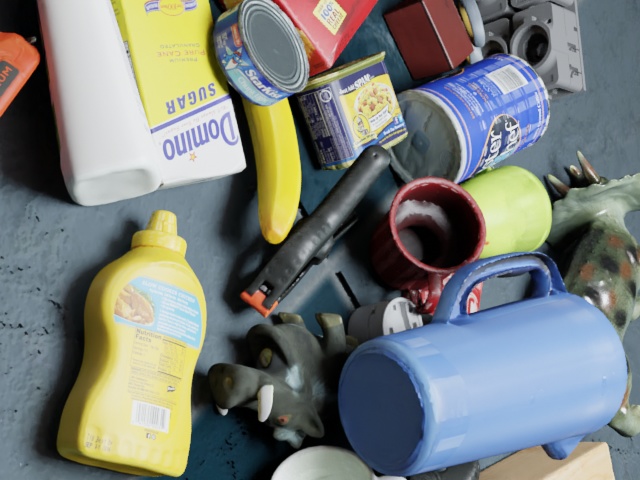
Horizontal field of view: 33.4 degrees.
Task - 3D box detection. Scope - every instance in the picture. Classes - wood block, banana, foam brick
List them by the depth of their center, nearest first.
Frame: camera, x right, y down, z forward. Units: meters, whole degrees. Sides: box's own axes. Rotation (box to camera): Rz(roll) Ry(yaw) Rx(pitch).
[{"bbox_3d":[-0.047,-0.086,0.894,0.069,0.037,0.198,8,63,-54],"label":"banana"},{"bbox_3d":[0.199,0.269,1.039,0.205,0.091,0.090,-12,91,-47],"label":"wood block"},{"bbox_3d":[0.112,-0.211,1.090,0.052,0.051,0.078,-42,111,-44],"label":"foam brick"}]

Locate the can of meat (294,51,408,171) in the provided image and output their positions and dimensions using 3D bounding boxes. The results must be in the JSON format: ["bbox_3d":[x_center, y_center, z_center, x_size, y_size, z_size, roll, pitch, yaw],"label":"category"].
[{"bbox_3d":[0.029,-0.118,0.981,0.101,0.058,0.084,-31,105,-45],"label":"can of meat"}]

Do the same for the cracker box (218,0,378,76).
[{"bbox_3d":[-0.037,-0.270,0.937,0.213,0.072,0.164,52,49,-23],"label":"cracker box"}]

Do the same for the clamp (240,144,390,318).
[{"bbox_3d":[-0.006,0.001,0.908,0.039,0.120,0.171,38,70,13],"label":"clamp"}]

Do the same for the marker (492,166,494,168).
[{"bbox_3d":[0.193,-0.059,1.160,0.121,0.020,0.020,47,51,-28],"label":"marker"}]

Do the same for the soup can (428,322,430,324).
[{"bbox_3d":[0.142,0.124,1.031,0.102,0.069,0.068,32,59,-36],"label":"soup can"}]

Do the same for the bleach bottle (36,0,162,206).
[{"bbox_3d":[-0.174,-0.157,0.767,0.068,0.103,0.251,-13,82,-9],"label":"bleach bottle"}]

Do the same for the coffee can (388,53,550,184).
[{"bbox_3d":[0.143,-0.116,1.049,0.140,0.103,0.103,-27,100,-37],"label":"coffee can"}]

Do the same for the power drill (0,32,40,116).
[{"bbox_3d":[-0.281,-0.133,0.666,0.187,0.057,0.184,47,51,-28],"label":"power drill"}]

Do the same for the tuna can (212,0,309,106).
[{"bbox_3d":[-0.048,-0.152,0.864,0.086,0.034,0.086,35,43,-41],"label":"tuna can"}]

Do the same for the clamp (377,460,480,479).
[{"bbox_3d":[0.098,0.226,0.934,0.036,0.164,0.209,99,13,-47],"label":"clamp"}]

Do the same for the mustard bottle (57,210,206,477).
[{"bbox_3d":[-0.128,0.070,0.775,0.096,0.058,0.191,24,65,-40],"label":"mustard bottle"}]

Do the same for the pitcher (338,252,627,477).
[{"bbox_3d":[0.133,0.109,0.890,0.242,0.145,0.149,-5,48,-42],"label":"pitcher"}]

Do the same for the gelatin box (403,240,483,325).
[{"bbox_3d":[0.123,0.051,1.055,0.089,0.030,0.073,32,60,-36],"label":"gelatin box"}]

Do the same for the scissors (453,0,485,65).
[{"bbox_3d":[0.142,-0.280,1.128,0.096,0.016,0.202,-115,-171,-84],"label":"scissors"}]

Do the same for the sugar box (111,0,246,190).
[{"bbox_3d":[-0.120,-0.131,0.839,0.093,0.048,0.176,-16,91,-47],"label":"sugar box"}]

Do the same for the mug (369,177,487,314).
[{"bbox_3d":[0.095,0.011,0.979,0.093,0.082,0.117,2,69,-16],"label":"mug"}]
